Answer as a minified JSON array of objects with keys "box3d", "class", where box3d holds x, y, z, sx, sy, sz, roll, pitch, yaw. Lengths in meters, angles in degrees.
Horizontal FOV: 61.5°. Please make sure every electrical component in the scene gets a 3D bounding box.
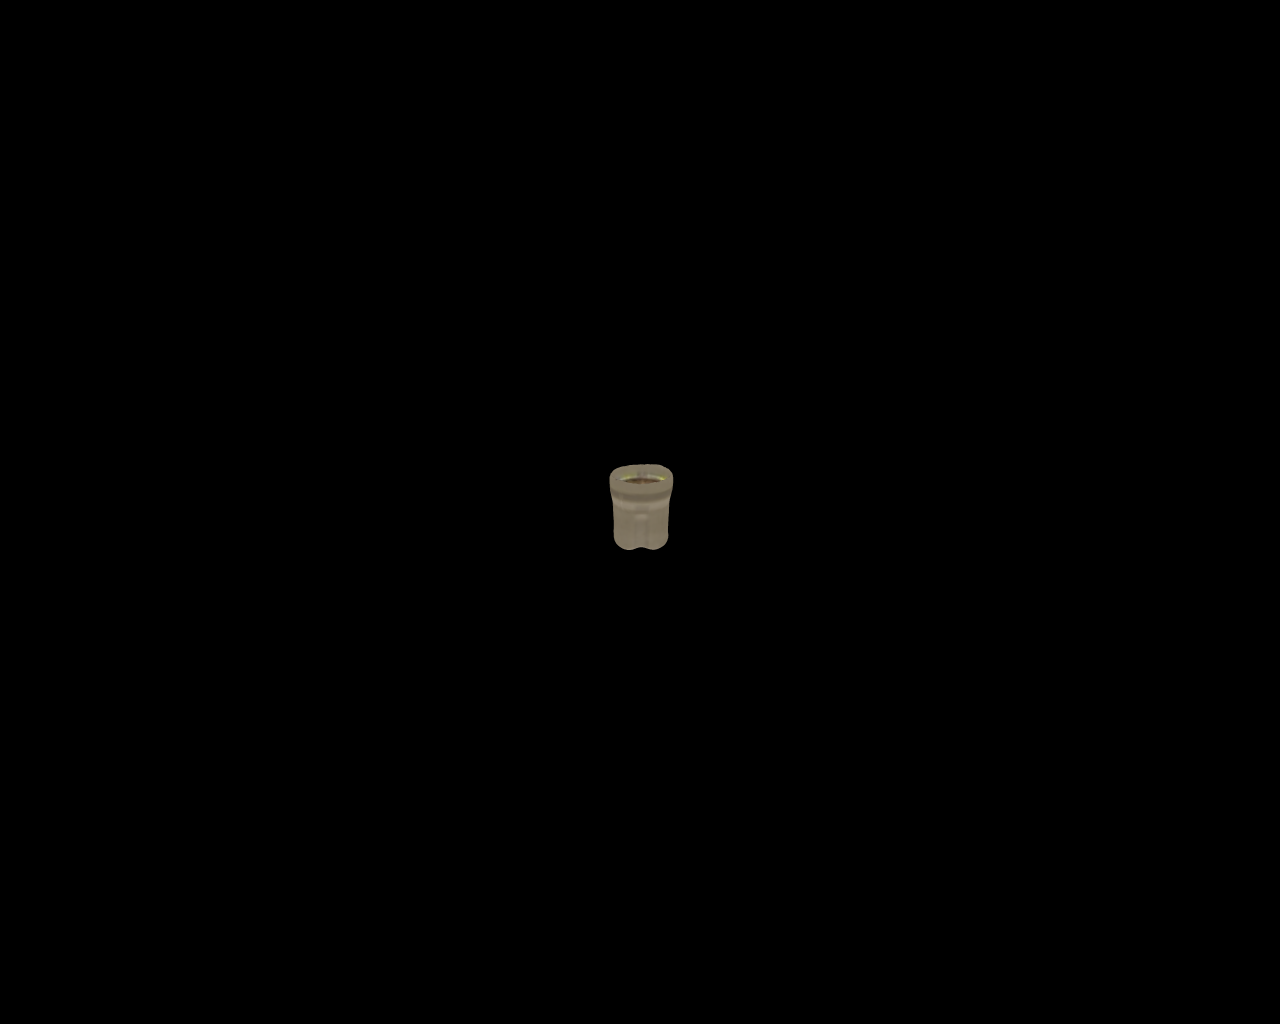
[{"box3d":[0.001,-0.003,0.650,0.040,0.046,0.040,0,20,0],"class":"electrical component"}]
